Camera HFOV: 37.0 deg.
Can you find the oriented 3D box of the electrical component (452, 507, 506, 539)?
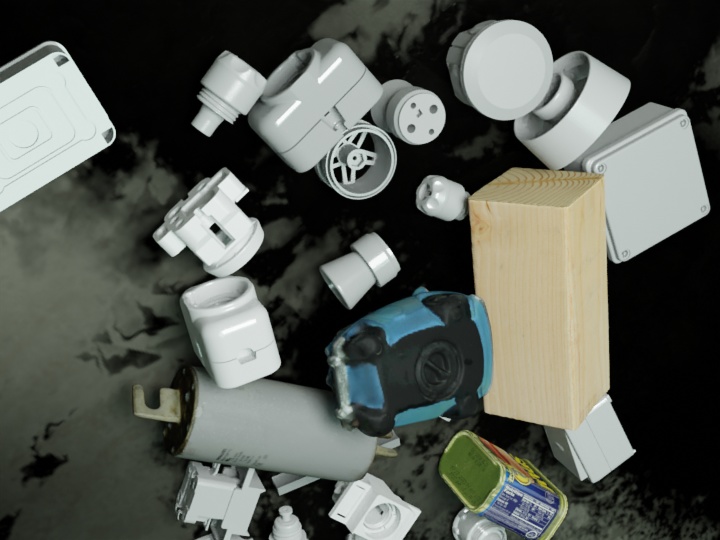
[{"bbox_3d":[0.122,0.258,1.043,0.048,0.062,0.048,-8,111,-21],"label":"electrical component"}]

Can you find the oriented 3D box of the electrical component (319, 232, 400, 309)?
[{"bbox_3d":[0.000,0.000,0.907,0.055,0.045,0.045,-36,118,-8],"label":"electrical component"}]

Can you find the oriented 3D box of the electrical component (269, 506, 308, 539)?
[{"bbox_3d":[-0.065,0.250,0.973,0.040,0.040,0.078,-10,112,-20],"label":"electrical component"}]

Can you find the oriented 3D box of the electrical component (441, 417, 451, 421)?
[{"bbox_3d":[0.088,0.092,0.979,0.043,0.043,0.081,34,93,-29],"label":"electrical component"}]

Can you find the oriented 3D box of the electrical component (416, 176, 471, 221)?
[{"bbox_3d":[0.080,-0.058,0.926,0.061,0.035,0.035,17,101,-30],"label":"electrical component"}]

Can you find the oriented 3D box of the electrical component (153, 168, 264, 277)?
[{"bbox_3d":[-0.113,-0.032,0.841,0.078,0.058,0.057,-44,116,-3],"label":"electrical component"}]

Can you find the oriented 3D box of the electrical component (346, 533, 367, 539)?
[{"bbox_3d":[0.004,0.267,1.003,0.083,0.047,0.075,18,60,-25],"label":"electrical component"}]

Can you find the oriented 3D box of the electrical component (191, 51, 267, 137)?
[{"bbox_3d":[-0.103,-0.131,0.817,0.043,0.043,0.062,34,95,-29],"label":"electrical component"}]

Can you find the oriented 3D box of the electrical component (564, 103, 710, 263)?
[{"bbox_3d":[0.251,-0.080,0.979,0.109,0.056,0.108,-28,117,-11],"label":"electrical component"}]

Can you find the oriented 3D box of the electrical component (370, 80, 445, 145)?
[{"bbox_3d":[0.039,-0.128,0.871,0.045,0.055,0.045,-8,111,-21],"label":"electrical component"}]

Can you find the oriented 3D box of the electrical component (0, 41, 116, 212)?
[{"bbox_3d":[-0.241,-0.101,0.761,0.113,0.057,0.078,-33,118,-9],"label":"electrical component"}]

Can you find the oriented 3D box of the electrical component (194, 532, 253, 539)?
[{"bbox_3d":[-0.111,0.268,0.932,0.056,0.089,0.050,-19,115,-16],"label":"electrical component"}]

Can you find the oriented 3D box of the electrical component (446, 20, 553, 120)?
[{"bbox_3d":[0.114,-0.167,0.889,0.080,0.051,0.080,-6,108,-18],"label":"electrical component"}]

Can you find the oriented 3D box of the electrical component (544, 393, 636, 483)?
[{"bbox_3d":[0.212,0.150,1.042,0.061,0.062,0.096,-35,118,-8],"label":"electrical component"}]

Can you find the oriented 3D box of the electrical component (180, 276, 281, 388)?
[{"bbox_3d":[-0.105,0.044,0.850,0.054,0.095,0.059,-20,115,-16],"label":"electrical component"}]

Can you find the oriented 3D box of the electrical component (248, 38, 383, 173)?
[{"bbox_3d":[-0.038,-0.132,0.838,0.095,0.054,0.059,-46,119,-2],"label":"electrical component"}]

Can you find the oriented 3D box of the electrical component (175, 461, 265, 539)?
[{"bbox_3d":[-0.123,0.195,0.928,0.064,0.042,0.081,15,102,-23],"label":"electrical component"}]

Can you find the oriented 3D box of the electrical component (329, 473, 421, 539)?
[{"bbox_3d":[0.009,0.214,0.978,0.081,0.064,0.042,33,94,-29],"label":"electrical component"}]

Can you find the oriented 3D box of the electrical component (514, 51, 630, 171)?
[{"bbox_3d":[0.180,-0.133,0.908,0.064,0.099,0.099,32,94,-23],"label":"electrical component"}]
